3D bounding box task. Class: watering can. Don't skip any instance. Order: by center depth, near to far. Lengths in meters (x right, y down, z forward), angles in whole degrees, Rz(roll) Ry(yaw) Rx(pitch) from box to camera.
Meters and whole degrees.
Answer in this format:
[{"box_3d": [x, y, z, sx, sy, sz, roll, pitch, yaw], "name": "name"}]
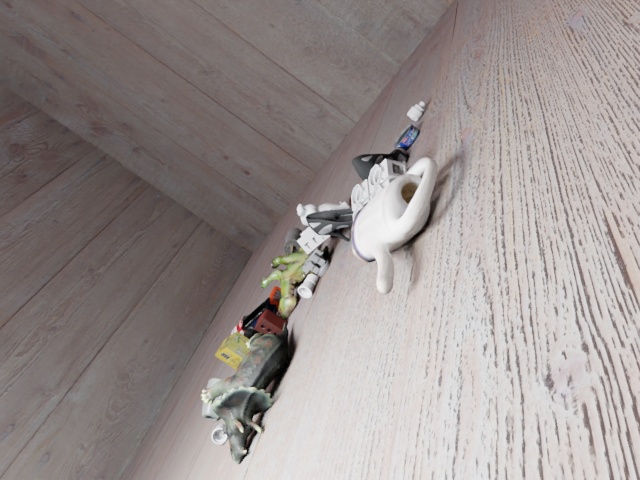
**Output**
[{"box_3d": [0.131, -0.018, 1.001, 0.220, 0.103, 0.355, -44, 15, 56], "name": "watering can"}]

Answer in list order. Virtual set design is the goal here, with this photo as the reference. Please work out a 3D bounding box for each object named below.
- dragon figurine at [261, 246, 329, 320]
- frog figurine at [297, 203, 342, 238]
[{"box_3d": [-0.048, 0.077, 1.671, 0.241, 0.121, 0.418, -13, 41, 50], "name": "dragon figurine"}, {"box_3d": [0.005, -0.085, 1.687, 0.122, 0.159, 0.139, -52, 9, 12], "name": "frog figurine"}]
